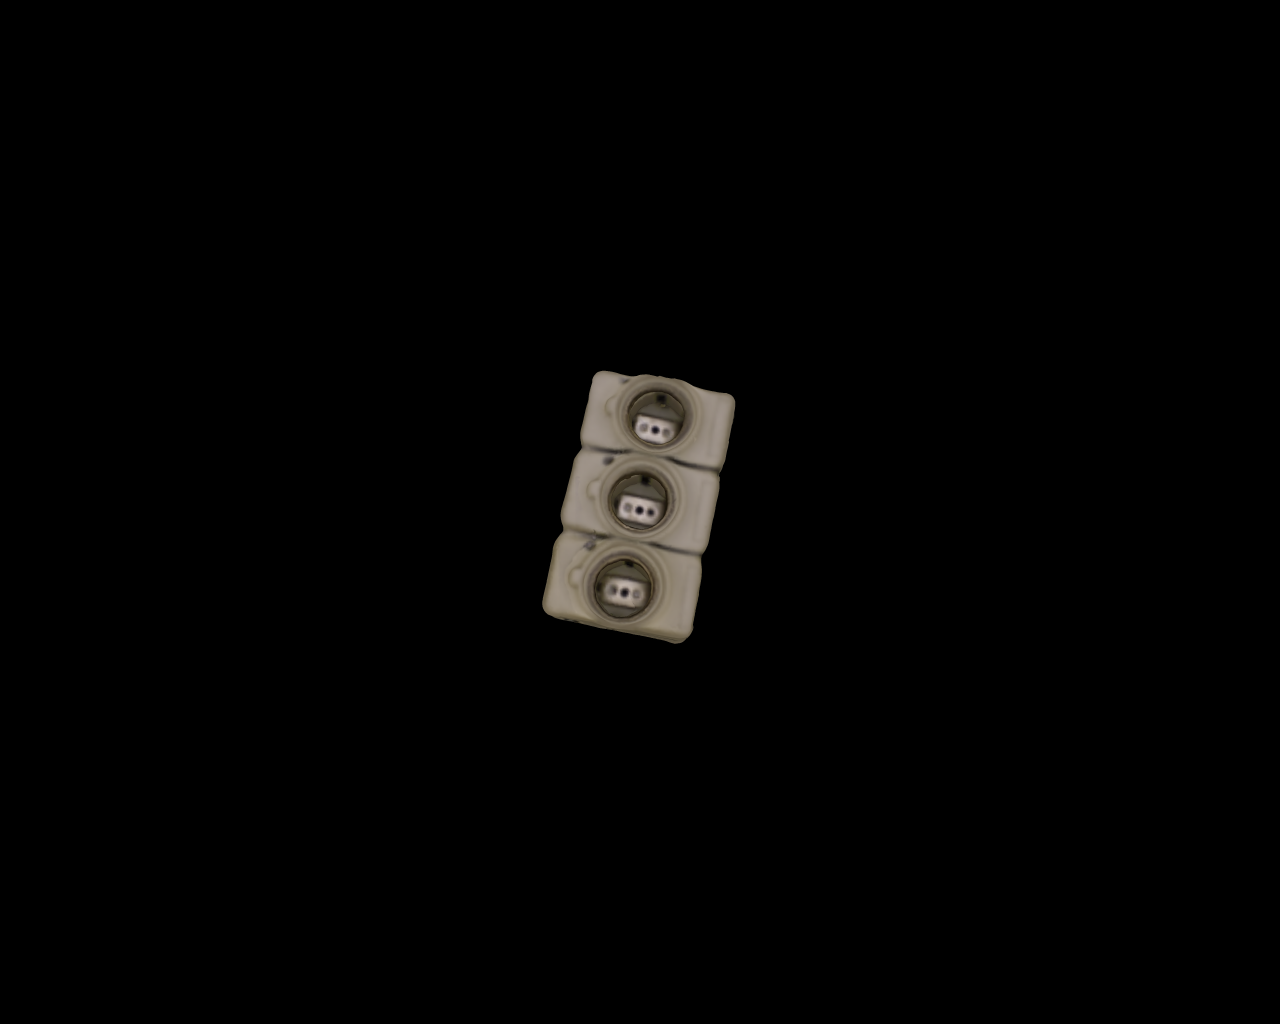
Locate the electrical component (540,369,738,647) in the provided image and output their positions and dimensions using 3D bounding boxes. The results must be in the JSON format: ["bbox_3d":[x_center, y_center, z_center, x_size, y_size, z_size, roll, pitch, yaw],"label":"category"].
[{"bbox_3d":[0.001,-0.003,0.650,0.089,0.150,0.061,11,-11,2],"label":"electrical component"}]
